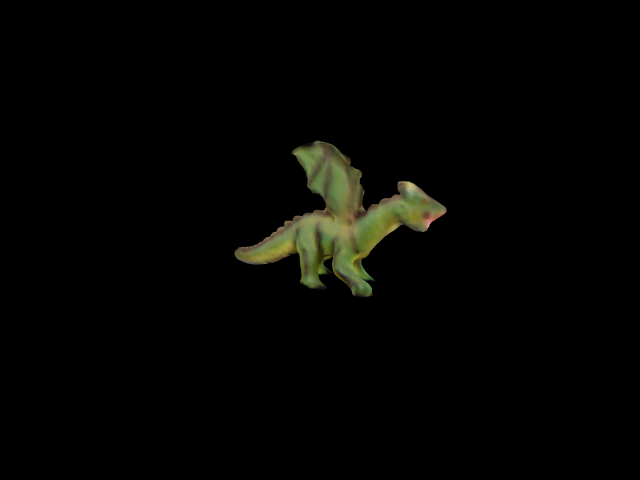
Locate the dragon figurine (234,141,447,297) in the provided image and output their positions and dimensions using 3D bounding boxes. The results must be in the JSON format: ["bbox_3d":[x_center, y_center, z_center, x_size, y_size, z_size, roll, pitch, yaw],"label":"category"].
[{"bbox_3d":[0.003,-0.043,0.850,0.411,0.240,0.123,9,16,30],"label":"dragon figurine"}]
